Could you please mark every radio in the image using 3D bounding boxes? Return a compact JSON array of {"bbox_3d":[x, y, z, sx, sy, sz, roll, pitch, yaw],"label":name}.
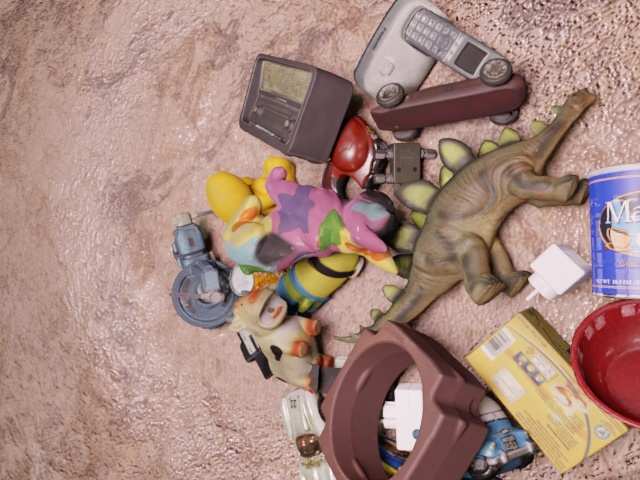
[{"bbox_3d":[-0.047,-0.207,0.839,0.230,0.073,0.131,40,114,56],"label":"radio"}]

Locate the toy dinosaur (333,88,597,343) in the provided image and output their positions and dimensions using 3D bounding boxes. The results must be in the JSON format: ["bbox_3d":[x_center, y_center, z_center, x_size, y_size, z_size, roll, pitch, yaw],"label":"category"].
[{"bbox_3d":[0.184,-0.005,0.711,0.199,0.105,0.471,45,106,36],"label":"toy dinosaur"}]

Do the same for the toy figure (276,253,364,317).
[{"bbox_3d":[-0.008,0.059,0.842,0.180,0.089,0.082,-40,75,24],"label":"toy figure"}]

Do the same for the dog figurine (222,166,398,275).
[{"bbox_3d":[-0.001,-0.002,0.730,0.219,0.108,0.191,30,74,31],"label":"dog figurine"}]

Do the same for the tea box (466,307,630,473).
[{"bbox_3d":[0.277,0.177,0.656,0.098,0.068,0.170,-48,66,25],"label":"tea box"}]

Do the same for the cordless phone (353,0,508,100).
[{"bbox_3d":[0.155,-0.238,0.755,0.184,0.089,0.146,35,108,10],"label":"cordless phone"}]

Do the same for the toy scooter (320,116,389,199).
[{"bbox_3d":[0.055,-0.088,0.812,0.135,0.075,0.183,29,107,32],"label":"toy scooter"}]

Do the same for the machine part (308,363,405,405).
[{"bbox_3d":[0.050,0.210,0.788,0.039,0.139,0.084,-114,39,-71],"label":"machine part"}]

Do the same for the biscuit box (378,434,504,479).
[{"bbox_3d":[0.152,0.335,0.742,0.203,0.059,0.062,7,92,34],"label":"biscuit box"}]

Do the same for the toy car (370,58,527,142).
[{"bbox_3d":[0.168,-0.185,0.717,0.202,0.089,0.053,-5,62,27],"label":"toy car"}]

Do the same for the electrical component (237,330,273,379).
[{"bbox_3d":[-0.097,0.176,0.924,0.075,0.047,0.119,-47,65,24],"label":"electrical component"}]

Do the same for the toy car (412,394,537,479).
[{"bbox_3d":[0.182,0.241,0.676,0.161,0.109,0.103,-42,58,58],"label":"toy car"}]

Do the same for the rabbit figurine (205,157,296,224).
[{"bbox_3d":[-0.117,-0.054,0.872,0.122,0.173,0.162,-16,76,29],"label":"rabbit figurine"}]

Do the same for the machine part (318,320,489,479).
[{"bbox_3d":[0.095,0.219,0.663,0.201,0.087,0.202,-62,26,8],"label":"machine part"}]

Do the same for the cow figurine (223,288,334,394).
[{"bbox_3d":[-0.064,0.145,0.822,0.127,0.085,0.194,7,137,28],"label":"cow figurine"}]

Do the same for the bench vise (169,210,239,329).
[{"bbox_3d":[-0.200,0.057,0.926,0.241,0.129,0.223,-169,75,-71],"label":"bench vise"}]

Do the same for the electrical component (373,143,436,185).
[{"bbox_3d":[0.122,-0.107,0.769,0.021,0.094,0.063,-155,62,-76],"label":"electrical component"}]

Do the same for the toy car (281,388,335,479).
[{"bbox_3d":[-0.005,0.334,0.852,0.073,0.056,0.201,-26,74,31],"label":"toy car"}]
